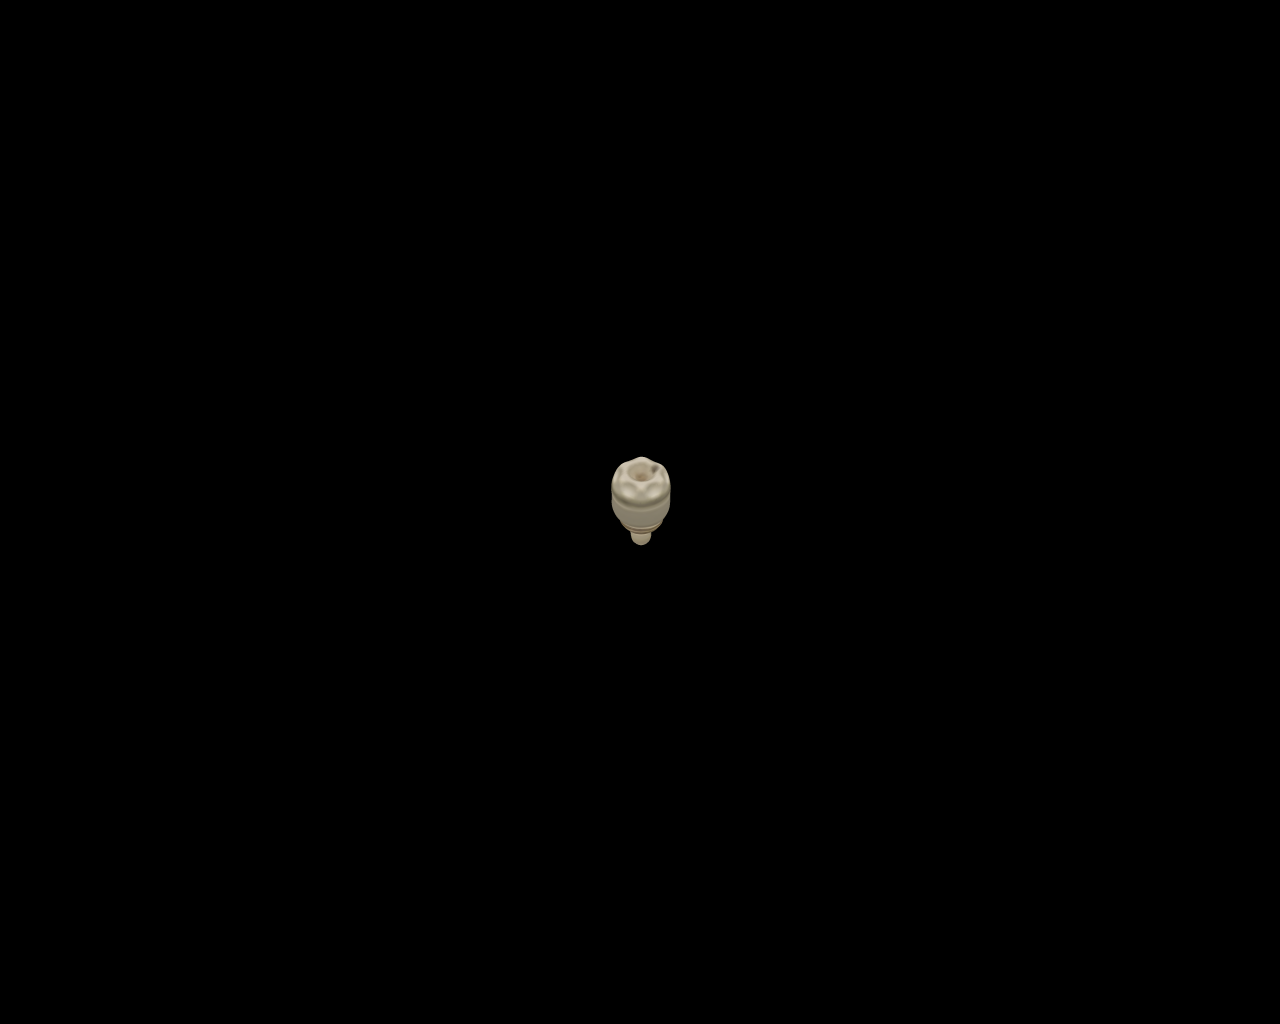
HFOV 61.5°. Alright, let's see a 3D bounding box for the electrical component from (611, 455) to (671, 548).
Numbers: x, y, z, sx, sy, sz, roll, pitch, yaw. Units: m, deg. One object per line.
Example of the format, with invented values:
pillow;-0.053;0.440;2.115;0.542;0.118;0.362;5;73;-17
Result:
electrical component;0.001;-0.003;0.650;0.035;0.035;0.061;0;-45;0
